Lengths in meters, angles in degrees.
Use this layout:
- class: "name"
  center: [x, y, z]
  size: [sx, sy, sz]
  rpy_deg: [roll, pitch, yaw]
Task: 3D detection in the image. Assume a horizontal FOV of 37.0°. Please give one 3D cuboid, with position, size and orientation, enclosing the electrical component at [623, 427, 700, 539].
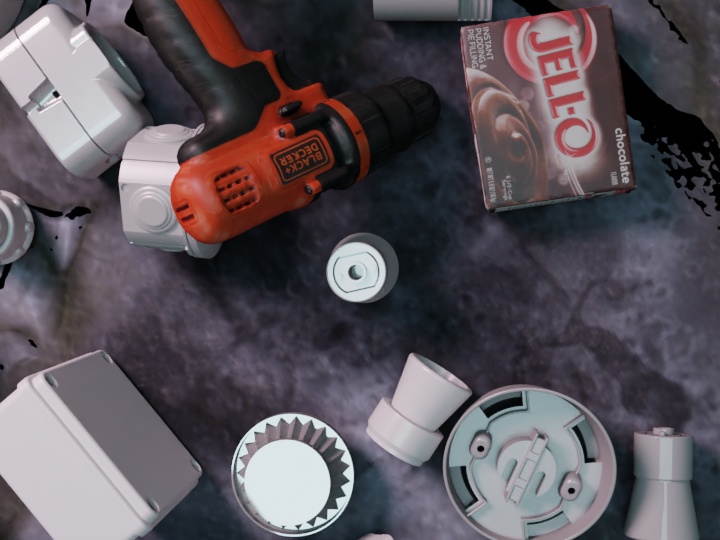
- class: "electrical component"
  center: [0.182, 0.128, 0.648]
  size: [0.044, 0.044, 0.065]
  rpy_deg: [2, 87, 4]

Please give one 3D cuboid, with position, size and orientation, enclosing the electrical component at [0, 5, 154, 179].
- class: "electrical component"
  center: [-0.174, -0.111, 0.661]
  size: [0.059, 0.054, 0.095]
  rpy_deg: [-36, 89, 5]

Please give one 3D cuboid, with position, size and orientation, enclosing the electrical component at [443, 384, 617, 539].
- class: "electrical component"
  center: [0.099, 0.115, 0.641]
  size: [0.099, 0.064, 0.099]
  rpy_deg: [0, 92, 5]

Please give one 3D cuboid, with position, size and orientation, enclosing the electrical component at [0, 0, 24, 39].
- class: "electrical component"
  center: [-0.269, -0.187, 0.662]
  size: [0.108, 0.060, 0.108]
  rpy_deg: [0, 92, 5]

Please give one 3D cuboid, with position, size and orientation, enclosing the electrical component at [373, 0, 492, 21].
- class: "electrical component"
  center: [0.049, -0.171, 0.646]
  size: [0.081, 0.043, 0.043]
  rpy_deg: [1, 92, 4]

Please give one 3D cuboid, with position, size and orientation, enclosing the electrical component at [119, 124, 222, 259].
- class: "electrical component"
  center: [-0.107, -0.048, 0.645]
  size: [0.051, 0.080, 0.080]
  rpy_deg: [5, 92, 9]

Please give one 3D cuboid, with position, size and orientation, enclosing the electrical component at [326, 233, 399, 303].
- class: "electrical component"
  center: [0.000, 0.000, 0.645]
  size: [0.044, 0.065, 0.044]
  rpy_deg: [0, 92, 4]

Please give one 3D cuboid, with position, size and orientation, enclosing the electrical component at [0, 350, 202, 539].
- class: "electrical component"
  center: [-0.158, 0.110, 0.640]
  size: [0.056, 0.109, 0.108]
  rpy_deg: [-40, 89, 7]

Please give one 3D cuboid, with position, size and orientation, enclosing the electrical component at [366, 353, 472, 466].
- class: "electrical component"
  center: [0.035, 0.085, 0.655]
  size: [0.045, 0.045, 0.055]
  rpy_deg: [32, 95, 3]

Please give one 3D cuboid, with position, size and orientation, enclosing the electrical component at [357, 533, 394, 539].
- class: "electrical component"
  center: [0.016, 0.226, 0.648]
  size: [0.063, 0.079, 0.121]
  rpy_deg: [-27, 90, -25]

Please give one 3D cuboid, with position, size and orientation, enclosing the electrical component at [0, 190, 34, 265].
- class: "electrical component"
  center: [-0.234, -0.026, 0.664]
  size: [0.048, 0.062, 0.048]
  rpy_deg: [0, 92, 5]
